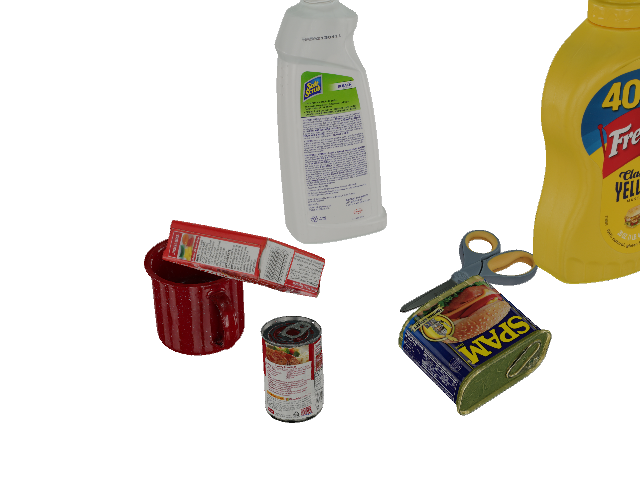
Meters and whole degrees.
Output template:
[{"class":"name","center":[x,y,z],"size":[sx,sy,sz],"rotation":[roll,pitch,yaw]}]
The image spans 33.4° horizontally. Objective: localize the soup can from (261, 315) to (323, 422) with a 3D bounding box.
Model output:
[{"class":"soup can","center":[-0.031,0.145,1.205],"size":[0.068,0.102,0.068],"rotation":[-1,24,0]}]

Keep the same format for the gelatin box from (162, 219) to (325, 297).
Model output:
[{"class":"gelatin box","center":[-0.048,0.013,0.701],"size":[0.073,0.030,0.089],"rotation":[11,-5,26]}]

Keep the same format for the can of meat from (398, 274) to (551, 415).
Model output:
[{"class":"can of meat","center":[0.129,0.086,0.908],"size":[0.102,0.057,0.084],"rotation":[-27,53,-26]}]

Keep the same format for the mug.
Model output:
[{"class":"mug","center":[-0.105,0.056,0.965],"size":[0.093,0.081,0.117],"rotation":[-18,35,-28]}]

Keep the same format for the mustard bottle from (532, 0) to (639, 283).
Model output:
[{"class":"mustard bottle","center":[0.178,-0.073,0.646],"size":[0.096,0.192,0.058],"rotation":[-15,29,-21]}]

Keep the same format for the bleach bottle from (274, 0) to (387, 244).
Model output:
[{"class":"bleach bottle","center":[0.010,-0.123,0.995],"size":[0.102,0.251,0.068],"rotation":[-12,31,-16]}]

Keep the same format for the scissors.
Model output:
[{"class":"scissors","center":[0.144,0.029,1.141],"size":[0.201,0.016,0.096],"rotation":[-10,41,-30]}]
